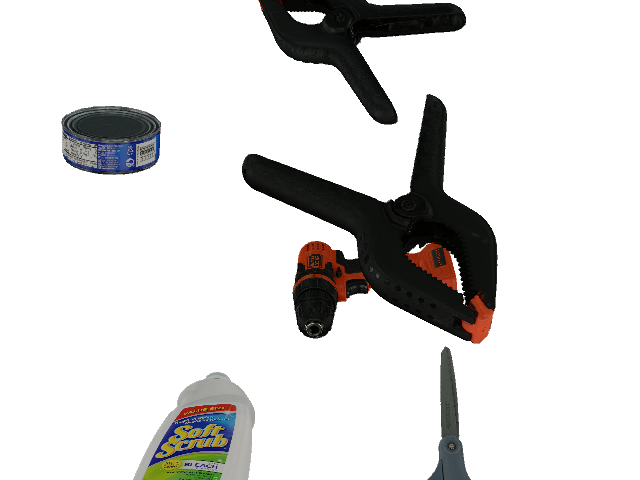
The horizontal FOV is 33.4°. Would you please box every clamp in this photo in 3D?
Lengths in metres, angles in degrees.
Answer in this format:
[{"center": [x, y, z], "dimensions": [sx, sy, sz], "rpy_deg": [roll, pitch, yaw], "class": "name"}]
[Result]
[{"center": [0.048, -0.013, 0.734], "dimensions": [0.164, 0.210, 0.036], "rpy_deg": [-16, -38, -13], "class": "clamp"}, {"center": [0.029, -0.174, 0.864], "dimensions": [0.172, 0.120, 0.039], "rpy_deg": [37, -23, 21], "class": "clamp"}]

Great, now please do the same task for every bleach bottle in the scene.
[{"center": [-0.113, 0.191, 0.949], "dimensions": [0.102, 0.068, 0.251], "rpy_deg": [-1, 23, 1], "class": "bleach bottle"}]

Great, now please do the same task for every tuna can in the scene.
[{"center": [-0.184, -0.088, 0.939], "dimensions": [0.086, 0.034, 0.086], "rpy_deg": [5, 26, -2], "class": "tuna can"}]

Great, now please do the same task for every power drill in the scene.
[{"center": [0.061, 0.052, 1.237], "dimensions": [0.187, 0.057, 0.184], "rpy_deg": [-2, 28, 1], "class": "power drill"}]

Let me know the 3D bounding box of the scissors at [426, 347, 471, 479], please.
[{"center": [0.089, 0.179, 0.864], "dimensions": [0.096, 0.202, 0.016], "rpy_deg": [-8, -36, -12], "class": "scissors"}]
